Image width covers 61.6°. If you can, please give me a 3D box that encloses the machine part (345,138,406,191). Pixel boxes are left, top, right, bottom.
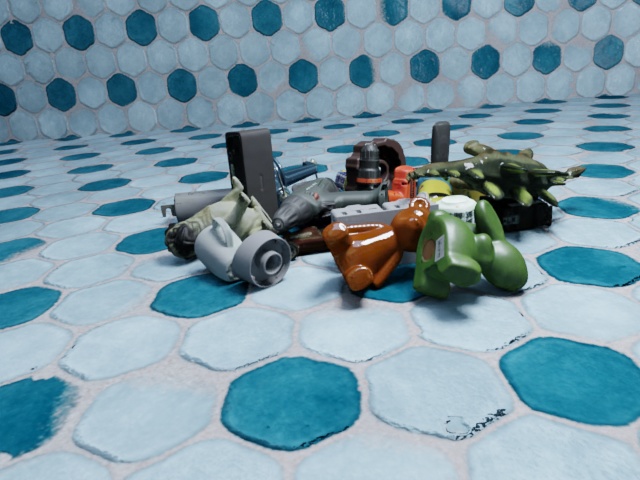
[{"bbox_3d":[0.137,-0.165,1.316,0.179,0.179,0.056,-18,22,-33],"label":"machine part"}]

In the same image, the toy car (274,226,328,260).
[{"bbox_3d":[-0.002,-0.003,1.070,0.202,0.053,0.089,-6,23,-8],"label":"toy car"}]

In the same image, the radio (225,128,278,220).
[{"bbox_3d":[-0.153,-0.134,1.203,0.073,0.229,0.131,-11,18,-24],"label":"radio"}]

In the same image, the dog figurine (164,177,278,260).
[{"bbox_3d":[-0.198,-0.009,1.095,0.190,0.172,0.121,-38,26,4],"label":"dog figurine"}]

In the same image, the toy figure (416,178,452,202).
[{"bbox_3d":[0.257,-0.101,1.190,0.089,0.082,0.180,-3,34,21],"label":"toy figure"}]

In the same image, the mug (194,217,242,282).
[{"bbox_3d":[-0.169,0.019,0.976,0.081,0.109,0.107,-11,34,-34],"label":"mug"}]

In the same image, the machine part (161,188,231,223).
[{"bbox_3d":[-0.264,-0.085,1.309,0.243,0.079,0.079,-5,20,-4],"label":"machine part"}]

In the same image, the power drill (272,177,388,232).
[{"bbox_3d":[0.031,-0.064,1.062,0.207,0.085,0.232,-4,21,15],"label":"power drill"}]

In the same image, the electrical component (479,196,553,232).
[{"bbox_3d":[0.406,-0.065,1.139,0.115,0.058,0.134,-6,19,-9],"label":"electrical component"}]

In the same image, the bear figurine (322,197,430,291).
[{"bbox_3d":[0.116,0.001,0.882,0.196,0.120,0.132,-25,-13,2],"label":"bear figurine"}]

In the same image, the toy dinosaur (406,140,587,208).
[{"bbox_3d":[0.352,-0.131,1.066,0.471,0.105,0.199,-4,20,-19],"label":"toy dinosaur"}]

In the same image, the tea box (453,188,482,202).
[{"bbox_3d":[0.338,-0.118,1.283,0.098,0.068,0.170,-8,19,-12],"label":"tea box"}]

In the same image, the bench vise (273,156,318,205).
[{"bbox_3d":[-0.097,-0.164,1.433,0.240,0.128,0.224,-24,25,-27],"label":"bench vise"}]

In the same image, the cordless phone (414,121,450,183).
[{"bbox_3d":[0.276,-0.207,1.374,0.147,0.184,0.089,-8,25,-10],"label":"cordless phone"}]

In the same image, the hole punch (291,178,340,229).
[{"bbox_3d":[-0.004,-0.067,1.220,0.142,0.092,0.116,-12,51,-26],"label":"hole punch"}]

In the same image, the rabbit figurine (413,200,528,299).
[{"bbox_3d":[0.241,0.025,0.843,0.170,0.121,0.159,15,54,-16],"label":"rabbit figurine"}]
